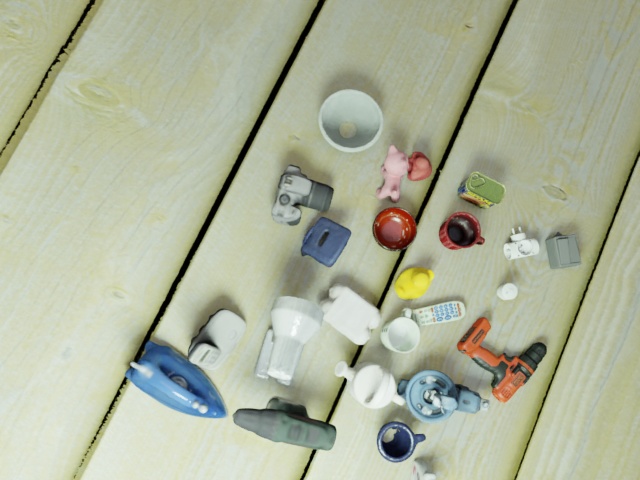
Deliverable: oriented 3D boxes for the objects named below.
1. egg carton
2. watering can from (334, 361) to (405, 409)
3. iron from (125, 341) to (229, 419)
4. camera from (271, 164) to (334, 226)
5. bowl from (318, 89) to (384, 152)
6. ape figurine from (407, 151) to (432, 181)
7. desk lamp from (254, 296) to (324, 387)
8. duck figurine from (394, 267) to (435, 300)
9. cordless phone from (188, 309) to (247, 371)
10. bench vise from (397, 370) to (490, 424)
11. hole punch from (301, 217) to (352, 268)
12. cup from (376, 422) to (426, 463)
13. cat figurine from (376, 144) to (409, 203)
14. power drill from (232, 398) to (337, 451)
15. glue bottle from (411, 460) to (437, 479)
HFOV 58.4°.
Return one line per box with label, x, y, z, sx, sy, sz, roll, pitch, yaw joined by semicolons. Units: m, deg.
egg carton;0.074;0.179;1.406;0.150;0.069;0.107;36;80;1
watering can;0.116;0.336;1.323;0.173;0.194;0.101;7;81;-4
iron;-0.321;0.341;1.308;0.258;0.141;0.119;33;80;0
camera;-0.040;-0.104;1.422;0.137;0.100;0.143;15;80;-3
bowl;0.076;-0.297;1.475;0.167;0.074;0.167;1;81;-5
ape figurine;0.255;-0.190;1.467;0.076;0.092;0.078;31;80;0
desk lamp;-0.073;0.236;1.311;0.118;0.213;0.203;17;80;-2
duck figurine;0.239;0.105;1.424;0.104;0.086;0.077;-29;85;-9
cordless phone;-0.241;0.228;1.311;0.094;0.185;0.148;33;80;1
bench vise;0.297;0.358;1.324;0.207;0.219;0.121;-8;82;-6
hole punch;0.013;0.005;1.416;0.101;0.091;0.109;31;80;0
cup;0.185;0.470;1.360;0.118;0.095;0.092;-8;82;-6
cat figurine;0.189;-0.169;1.445;0.067;0.117;0.128;8;81;-4
power drill;-0.080;0.412;1.286;0.229;0.208;0.076;15;80;-3
glue bottle;0.246;0.561;1.312;0.037;0.173;0.078;3;81;-4
